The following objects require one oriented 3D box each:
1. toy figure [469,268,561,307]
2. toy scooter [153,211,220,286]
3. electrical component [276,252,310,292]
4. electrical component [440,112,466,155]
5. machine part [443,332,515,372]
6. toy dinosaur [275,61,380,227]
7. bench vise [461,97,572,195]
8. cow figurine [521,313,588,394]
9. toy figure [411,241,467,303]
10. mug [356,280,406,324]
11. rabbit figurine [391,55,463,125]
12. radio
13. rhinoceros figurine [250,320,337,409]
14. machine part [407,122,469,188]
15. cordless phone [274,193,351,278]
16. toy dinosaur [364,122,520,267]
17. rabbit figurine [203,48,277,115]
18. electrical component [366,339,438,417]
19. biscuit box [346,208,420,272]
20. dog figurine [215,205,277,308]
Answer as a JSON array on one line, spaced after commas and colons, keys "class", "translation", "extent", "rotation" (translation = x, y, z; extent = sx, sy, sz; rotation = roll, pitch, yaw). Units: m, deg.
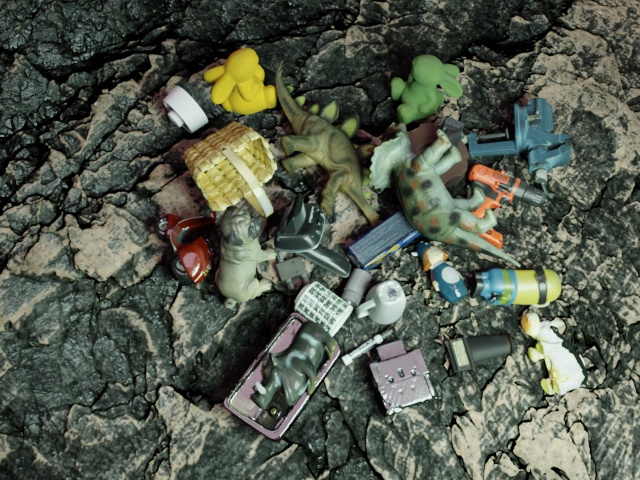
[{"class": "toy figure", "translation": [0.411, 0.098, 1.127], "extent": [0.180, 0.089, 0.082], "rotation": [5, 74, -1]}, {"class": "toy scooter", "translation": [-0.271, 0.004, 1.164], "extent": [0.135, 0.075, 0.184], "rotation": [-26, 66, -10]}, {"class": "electrical component", "translation": [-0.061, 0.063, 1.170], "extent": [0.063, 0.021, 0.094], "rotation": [-20, 68, -9]}, {"class": "electrical component", "translation": [0.294, -0.241, 1.214], "extent": [0.048, 0.074, 0.119], "rotation": [17, 72, 2]}, {"class": "machine part", "translation": [0.330, 0.224, 1.102], "extent": [0.139, 0.039, 0.084], "rotation": [-14, 60, -4]}, {"class": "toy dinosaur", "translation": [0.003, -0.225, 1.251], "extent": [0.198, 0.105, 0.471], "rotation": [-35, 81, -22]}, {"class": "bench vise", "translation": [0.450, -0.224, 1.251], "extent": [0.241, 0.128, 0.223], "rotation": [-2, 76, 20]}, {"class": "cow figurine", "translation": [0.478, 0.221, 1.088], "extent": [0.098, 0.068, 0.167], "rotation": [-13, 71, -12]}, {"class": "toy figure", "translation": [0.259, 0.062, 1.159], "extent": [0.064, 0.058, 0.154], "rotation": [-7, 60, -46]}, {"class": "mug", "translation": [0.126, 0.124, 1.102], "extent": [0.110, 0.107, 0.081], "rotation": [-15, 67, -9]}, {"class": "rabbit figurine", "translation": [0.255, -0.363, 1.271], "extent": [0.159, 0.170, 0.121], "rotation": [-2, 68, -1]}, {"class": "radio", "translation": [-0.068, 0.270, 1.056], "extent": [0.131, 0.073, 0.229], "rotation": [34, 71, 12]}, {"class": "rhinoceros figurine", "translation": [-0.049, 0.233, 0.995], "extent": [0.112, 0.073, 0.190], "rotation": [35, 70, 10]}, {"class": "machine part", "translation": [0.260, -0.193, 1.263], "extent": [0.179, 0.056, 0.179], "rotation": [1, 68, -2]}, {"class": "cordless phone", "translation": [-0.003, -0.004, 1.173], "extent": [0.184, 0.088, 0.147], "rotation": [32, 33, -14]}, {"class": "toy dinosaur", "translation": [0.235, -0.083, 1.121], "extent": [0.192, 0.131, 0.405], "rotation": [-31, 81, 23]}, {"class": "rabbit figurine", "translation": [-0.191, -0.385, 1.274], "extent": [0.162, 0.173, 0.122], "rotation": [-16, 73, -12]}, {"class": "electrical component", "translation": [0.158, 0.271, 1.069], "extent": [0.115, 0.058, 0.134], "rotation": [-17, 69, -10]}, {"class": "biscuit box", "translation": [0.156, -0.008, 1.182], "extent": [0.203, 0.059, 0.063], "rotation": [-34, 71, -13]}, {"class": "dog figurine", "translation": [-0.172, 0.038, 1.081], "extent": [0.121, 0.190, 0.172], "rotation": [5, 70, 10]}]
